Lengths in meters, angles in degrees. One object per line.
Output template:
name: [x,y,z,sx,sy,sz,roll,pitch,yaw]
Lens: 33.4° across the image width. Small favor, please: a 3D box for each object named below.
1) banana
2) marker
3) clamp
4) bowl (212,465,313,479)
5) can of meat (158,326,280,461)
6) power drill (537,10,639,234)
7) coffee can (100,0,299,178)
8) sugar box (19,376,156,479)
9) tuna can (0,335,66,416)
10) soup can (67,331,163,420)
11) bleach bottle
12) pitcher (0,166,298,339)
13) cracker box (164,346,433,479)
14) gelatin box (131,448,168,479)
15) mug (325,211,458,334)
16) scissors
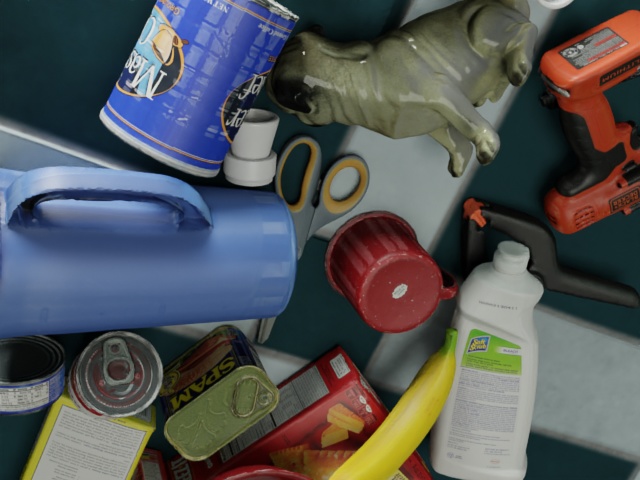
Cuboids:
banana: [0.068,0.168,0.963,0.197,0.037,0.069,-51,136,-21]
marker: [0.257,-0.146,0.976,0.121,0.020,0.020,-21,118,-7]
clamp: [0.192,0.047,1.032,0.165,0.036,0.209,-42,116,12]
bowl: [-0.062,0.259,0.957,0.162,0.055,0.162,-6,115,-13]
can of meat: [-0.095,0.134,0.954,0.102,0.084,0.057,-36,119,1]
power drill: [0.278,-0.108,0.961,0.184,0.057,0.187,-28,130,-6]
coffee can: [-0.094,-0.134,0.824,0.102,0.103,0.140,23,104,-25]
sugar box: [-0.224,0.219,0.970,0.093,0.048,0.176,22,108,-14]
tuna can: [-0.256,0.111,0.893,0.086,0.086,0.034,-1,115,-17]
soup can: [-0.172,0.114,0.883,0.068,0.102,0.068,3,78,-17]
bleach bottle: [0.168,0.116,1.015,0.102,0.068,0.251,7,120,0]
pitcher: [-0.143,0.006,0.854,0.242,0.149,0.145,0,102,-21]
cracker box: [-0.019,0.229,1.028,0.213,0.072,0.164,-34,118,0]
gelatin box: [-0.170,0.249,0.989,0.030,0.073,0.089,17,108,-22]
mug: [0.070,0.034,0.962,0.117,0.081,0.093,12,109,-22]
scissors: [-0.006,0.001,0.961,0.096,0.016,0.202,-3,114,-15]
